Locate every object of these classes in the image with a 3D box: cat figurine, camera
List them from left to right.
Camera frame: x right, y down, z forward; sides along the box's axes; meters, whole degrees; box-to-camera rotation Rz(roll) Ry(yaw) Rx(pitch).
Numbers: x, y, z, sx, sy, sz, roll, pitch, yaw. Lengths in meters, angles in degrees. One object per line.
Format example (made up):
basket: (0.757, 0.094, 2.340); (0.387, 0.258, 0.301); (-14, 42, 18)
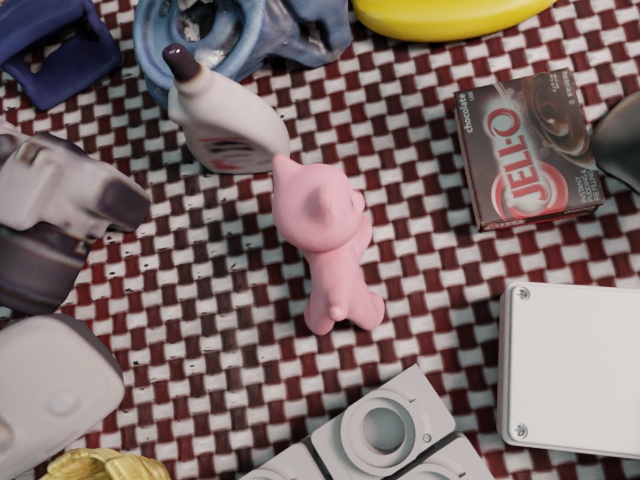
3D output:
camera: (-0.239, -0.017, 0.468); (0.143, 0.101, 0.137); (20, 81, 14)
cat figurine: (0.004, 0.001, 0.414); (0.067, 0.118, 0.128); (-12, 75, 7)

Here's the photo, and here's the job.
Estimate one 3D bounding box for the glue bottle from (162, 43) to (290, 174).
glue bottle: (-0.075, -0.093, 0.421); (0.078, 0.173, 0.037); (-6, 76, 9)

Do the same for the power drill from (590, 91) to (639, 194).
power drill: (0.244, -0.092, 0.348); (0.229, 0.208, 0.075); (40, 86, 16)

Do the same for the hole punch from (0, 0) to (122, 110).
hole punch: (-0.256, -0.190, 0.516); (0.108, 0.091, 0.101); (-32, 74, 1)

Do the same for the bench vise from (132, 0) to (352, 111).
bench vise: (-0.069, -0.197, 0.420); (0.207, 0.220, 0.121); (-41, 74, -1)

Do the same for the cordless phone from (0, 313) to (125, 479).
cordless phone: (-0.240, 0.110, 0.395); (0.147, 0.185, 0.094); (-37, 74, 0)
